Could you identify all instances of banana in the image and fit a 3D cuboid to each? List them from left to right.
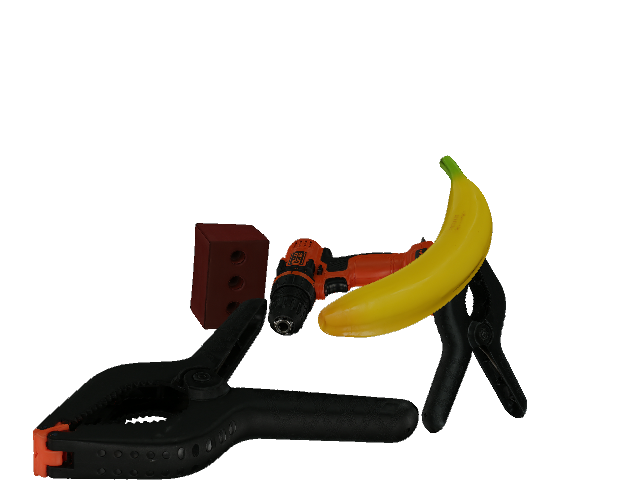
[{"bbox_3d":[0.074,0.015,0.753,0.070,0.037,0.197,25,47,18],"label":"banana"}]

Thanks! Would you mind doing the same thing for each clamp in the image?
[{"bbox_3d":[-0.071,0.089,0.624,0.209,0.036,0.165,-9,27,-30],"label":"clamp"},{"bbox_3d":[0.131,0.093,0.975,0.120,0.171,0.039,-13,2,-40],"label":"clamp"}]

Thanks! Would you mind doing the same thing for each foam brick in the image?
[{"bbox_3d":[-0.077,0.029,0.896,0.053,0.078,0.051,-1,15,-20],"label":"foam brick"}]

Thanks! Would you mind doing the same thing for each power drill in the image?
[{"bbox_3d":[0.038,0.051,1.222,0.188,0.057,0.184,0,28,8],"label":"power drill"}]
